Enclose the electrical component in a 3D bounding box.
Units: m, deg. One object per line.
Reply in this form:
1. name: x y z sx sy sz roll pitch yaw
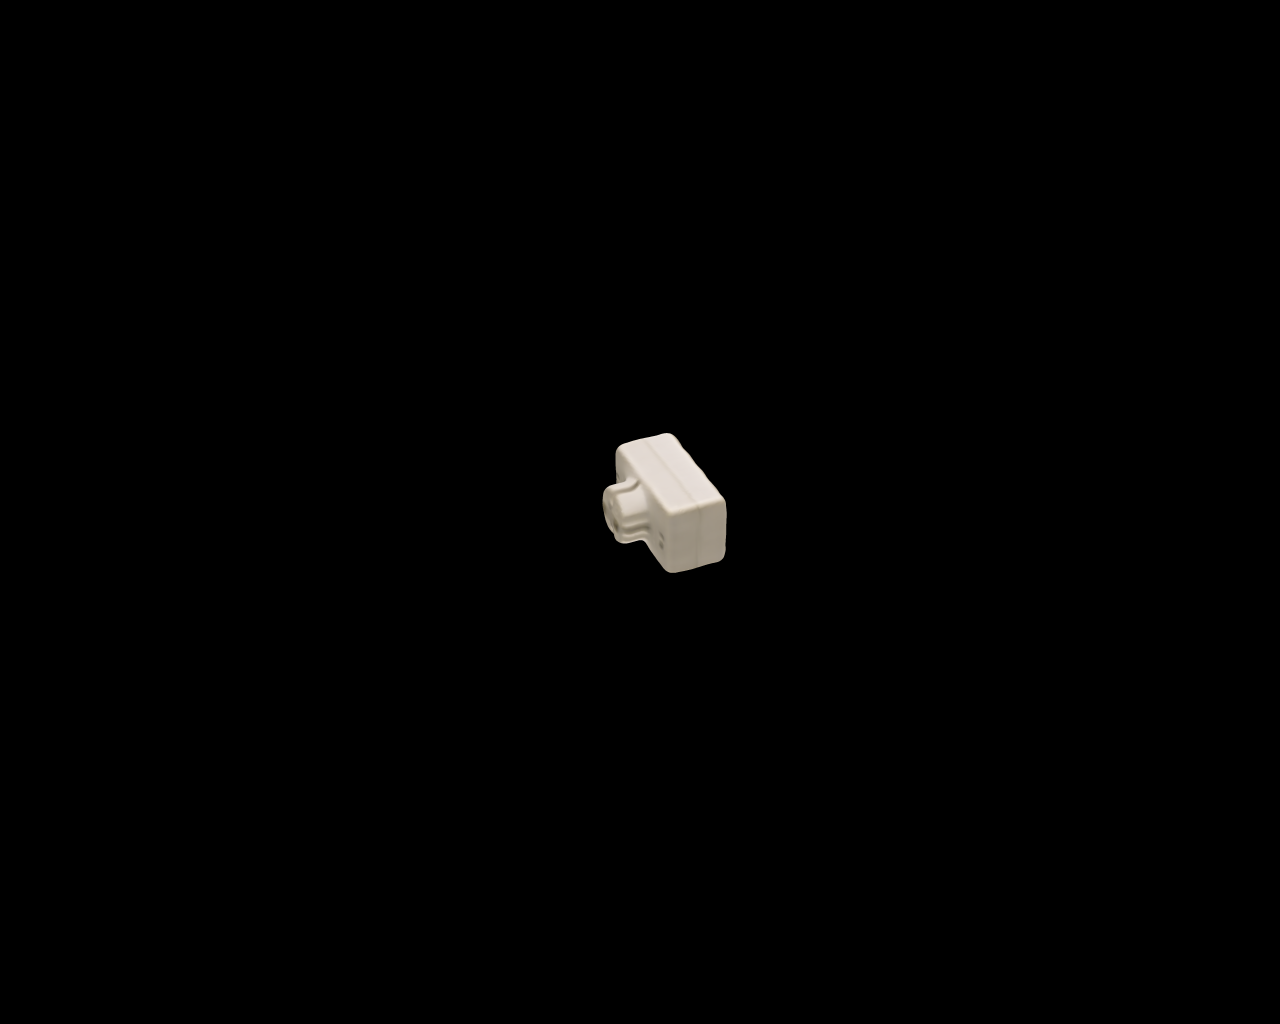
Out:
1. electrical component: 0.001 -0.003 0.650 0.076 0.047 0.083 -13 38 -18
